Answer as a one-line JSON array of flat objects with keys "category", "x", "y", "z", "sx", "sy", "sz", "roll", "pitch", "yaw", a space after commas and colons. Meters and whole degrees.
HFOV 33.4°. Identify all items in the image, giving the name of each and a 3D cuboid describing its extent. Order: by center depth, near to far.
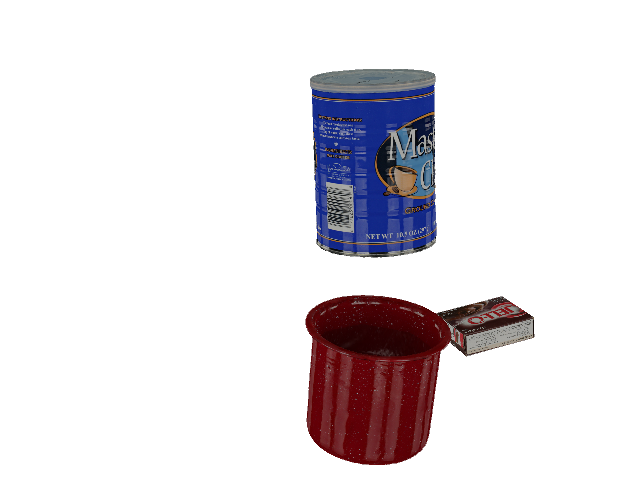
[{"category": "mug", "x": 0.037, "y": 0.087, "z": 0.703, "sx": 0.093, "sy": 0.081, "sz": 0.117, "roll": 9, "pitch": 22, "yaw": 12}, {"category": "coffee can", "x": 0.045, "y": -0.067, "z": 0.887, "sx": 0.103, "sy": 0.140, "sz": 0.103, "roll": -2, "pitch": 15, "yaw": 0}, {"category": "pudding box", "x": 0.235, "y": 0.121, "z": 1.526, "sx": 0.113, "sy": 0.039, "sz": 0.090, "roll": -15, "pitch": 20, "yaw": -16}]
